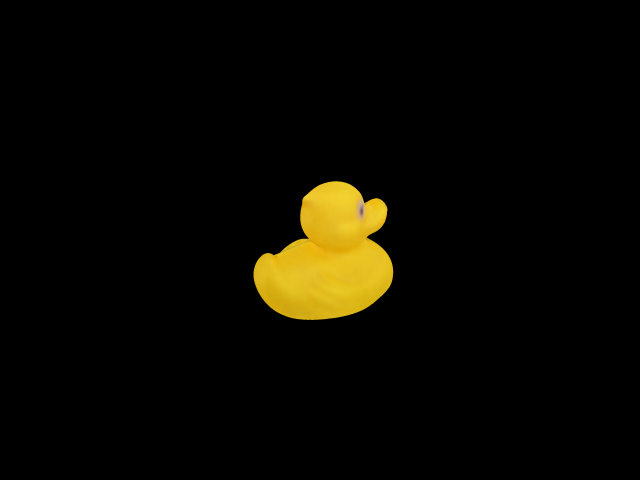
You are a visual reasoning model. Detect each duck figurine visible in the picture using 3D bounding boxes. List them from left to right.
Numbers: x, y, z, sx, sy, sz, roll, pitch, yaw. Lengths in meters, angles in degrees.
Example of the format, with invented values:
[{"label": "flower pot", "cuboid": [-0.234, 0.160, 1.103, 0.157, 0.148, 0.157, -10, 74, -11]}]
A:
[{"label": "duck figurine", "cuboid": [0.004, 0.001, 0.400, 0.105, 0.086, 0.077, -14, 36, -20]}]
